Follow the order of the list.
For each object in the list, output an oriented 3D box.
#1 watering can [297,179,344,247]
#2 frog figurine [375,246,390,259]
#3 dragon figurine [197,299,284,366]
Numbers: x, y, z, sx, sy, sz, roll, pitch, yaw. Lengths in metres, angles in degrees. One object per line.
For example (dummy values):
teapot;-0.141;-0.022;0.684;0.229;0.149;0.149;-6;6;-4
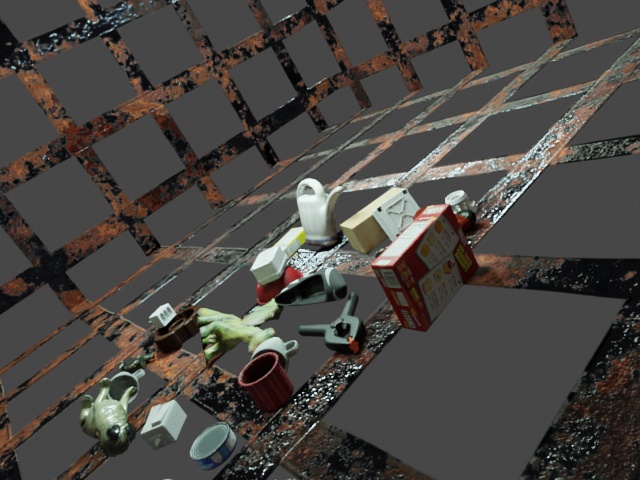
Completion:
watering can;0.005;-0.082;1.628;0.104;0.222;0.349;-17;13;-20
frog figurine;0.212;0.058;1.185;0.136;0.124;0.158;-34;-20;16
dragon figurine;-0.213;0.223;1.401;0.243;0.120;0.414;-16;18;-12
